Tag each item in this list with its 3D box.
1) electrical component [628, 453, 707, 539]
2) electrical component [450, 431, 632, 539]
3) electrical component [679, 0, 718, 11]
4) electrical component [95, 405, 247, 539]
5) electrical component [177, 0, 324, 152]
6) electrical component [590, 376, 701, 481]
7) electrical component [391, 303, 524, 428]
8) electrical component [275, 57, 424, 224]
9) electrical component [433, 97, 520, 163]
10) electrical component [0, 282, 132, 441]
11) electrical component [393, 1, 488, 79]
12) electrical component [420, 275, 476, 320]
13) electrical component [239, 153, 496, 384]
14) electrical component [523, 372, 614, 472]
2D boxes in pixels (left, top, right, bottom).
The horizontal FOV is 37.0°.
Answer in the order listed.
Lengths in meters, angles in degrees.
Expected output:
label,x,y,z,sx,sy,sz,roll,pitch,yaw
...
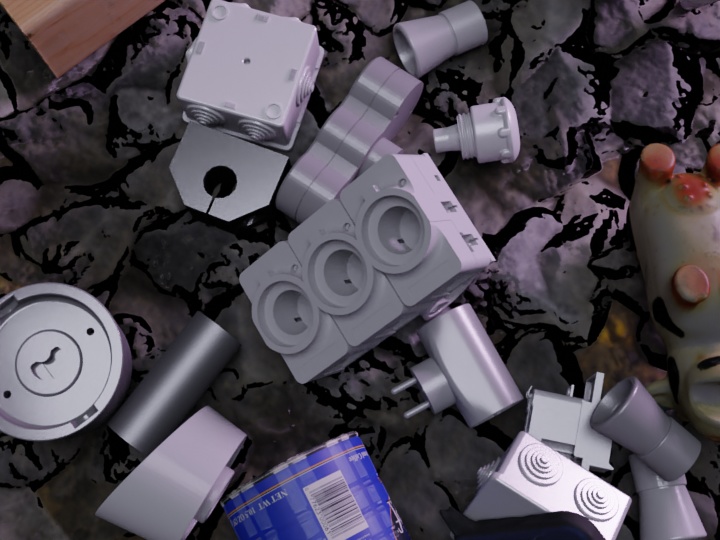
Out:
label,x,y,z,sx,sy,sz,roll,pitch,yaw
electrical component,0.207,0.152,0.733,0.044,0.044,0.065,-9,72,0
electrical component,0.119,0.162,0.705,0.100,0.099,0.048,31,49,8
electrical component,0.254,-0.216,0.797,0.040,0.078,0.040,0,77,2
electrical component,-0.122,0.136,0.718,0.064,0.099,0.099,31,80,2
electrical component,-0.082,-0.147,0.806,0.100,0.048,0.099,16,78,5
electrical component,0.189,0.107,0.703,0.065,0.044,0.044,40,81,-4
electrical component,0.061,0.075,0.753,0.079,0.044,0.077,-28,78,-5
electrical component,0.007,-0.082,0.786,0.074,0.052,0.138,34,80,9
electrical component,0.086,-0.100,0.794,0.062,0.048,0.048,-8,77,7
electrical component,-0.213,0.067,0.754,0.108,0.060,0.108,0,77,1
electrical component,0.063,-0.177,0.814,0.065,0.044,0.044,-24,77,-9
electrical component,0.050,0.000,0.766,0.055,0.055,0.047,-42,76,-8
electrical component,0.000,0.000,0.727,0.150,0.062,0.089,-37,77,27
electrical component,0.144,0.110,0.744,0.064,0.042,0.081,12,77,3
